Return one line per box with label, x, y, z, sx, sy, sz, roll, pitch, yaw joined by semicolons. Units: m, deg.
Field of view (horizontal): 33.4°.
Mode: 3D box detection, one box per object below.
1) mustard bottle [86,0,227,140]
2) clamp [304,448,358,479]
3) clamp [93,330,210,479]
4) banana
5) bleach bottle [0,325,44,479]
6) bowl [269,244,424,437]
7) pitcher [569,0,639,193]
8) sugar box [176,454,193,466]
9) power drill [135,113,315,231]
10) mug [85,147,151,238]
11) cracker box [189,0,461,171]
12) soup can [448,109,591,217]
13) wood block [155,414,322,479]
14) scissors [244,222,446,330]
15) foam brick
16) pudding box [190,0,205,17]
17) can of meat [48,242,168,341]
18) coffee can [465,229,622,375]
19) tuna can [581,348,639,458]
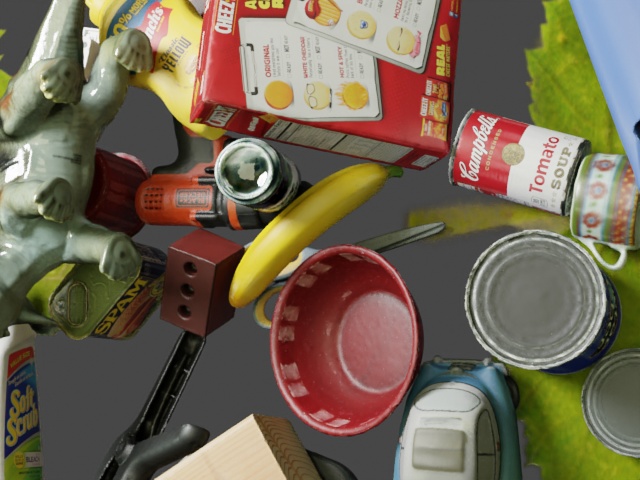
mustard bottle;-0.144;-0.178;0.971;0.192;0.058;0.096;36;96;21
clamp;0.005;0.258;0.918;0.120;0.039;0.172;-37;64;-7
clamp;-0.159;0.193;0.956;0.036;0.164;0.210;31;103;-20
banana;-0.011;-0.009;0.935;0.198;0.069;0.037;-37;55;5
bleach bottle;-0.310;0.154;1.022;0.068;0.102;0.251;-7;80;16
bowl;0.033;0.086;0.914;0.162;0.055;0.162;-7;80;40
pitcher;0.278;-0.150;0.823;0.145;0.149;0.243;-19;59;9
sugar box;-0.095;0.289;0.951;0.093;0.048;0.176;-43;71;9
power drill;-0.082;-0.102;1.000;0.185;0.057;0.187;1;81;17
mug;-0.225;-0.037;1.030;0.093;0.081;0.117;32;94;21
cracker box;0.007;-0.160;0.901;0.213;0.072;0.164;10;74;-15
soup can;0.168;-0.065;0.895;0.102;0.068;0.068;18;88;21
wood block;-0.103;0.241;0.891;0.206;0.090;0.091;-34;69;9
scissors;0.015;0.034;0.965;0.202;0.016;0.096;-1;83;20
foam brick;-0.107;0.039;0.976;0.053;0.051;0.078;21;116;22
pudding box;-0.134;-0.246;1.051;0.113;0.039;0.090;-40;71;10
can of meat;-0.191;0.047;1.003;0.057;0.083;0.102;43;98;20
coffee can;0.178;0.052;0.834;0.103;0.140;0.103;-3;81;20
tuna can;0.254;0.130;0.851;0.086;0.033;0.086;-3;81;20
